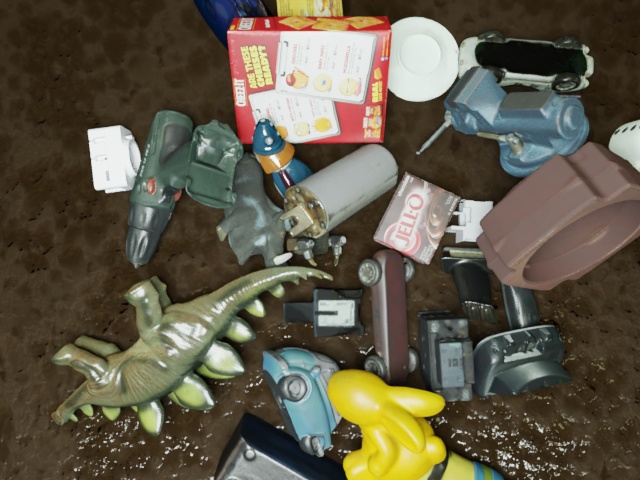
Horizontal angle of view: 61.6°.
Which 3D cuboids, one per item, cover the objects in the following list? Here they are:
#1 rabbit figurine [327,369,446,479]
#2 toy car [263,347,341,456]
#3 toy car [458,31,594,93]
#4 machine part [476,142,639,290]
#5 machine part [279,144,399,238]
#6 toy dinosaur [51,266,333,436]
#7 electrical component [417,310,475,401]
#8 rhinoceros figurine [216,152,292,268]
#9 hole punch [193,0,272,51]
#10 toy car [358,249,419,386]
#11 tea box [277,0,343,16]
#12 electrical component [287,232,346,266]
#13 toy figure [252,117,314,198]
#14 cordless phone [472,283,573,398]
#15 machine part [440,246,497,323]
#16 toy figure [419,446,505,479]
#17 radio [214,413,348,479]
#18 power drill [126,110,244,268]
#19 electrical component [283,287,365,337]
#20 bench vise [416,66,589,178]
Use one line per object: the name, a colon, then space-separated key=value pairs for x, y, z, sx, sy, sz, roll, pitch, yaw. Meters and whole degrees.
rabbit figurine: x=0.079 y=0.241 z=0.706 sx=0.173 sy=0.162 sz=0.122 roll=55 pitch=50 yaw=-17
toy car: x=-0.011 y=0.217 z=0.769 sx=0.103 sy=0.109 sz=0.161 roll=-25 pitch=97 yaw=-18
toy car: x=0.308 y=-0.265 z=0.807 sx=0.202 sy=0.056 sz=0.073 roll=4 pitch=82 yaw=-1
machine part: x=0.326 y=-0.024 z=0.711 sx=0.201 sy=0.201 sz=0.087 roll=-47 pitch=50 yaw=34
machine part: x=0.033 y=-0.072 z=0.747 sx=0.243 sy=0.079 sz=0.079 roll=-35 pitch=88 yaw=-38
toy dinosaur: x=-0.206 y=0.146 z=0.766 sx=0.471 sy=0.105 sz=0.198 roll=-38 pitch=96 yaw=11
electrical component: x=0.174 y=0.160 z=0.752 sx=0.058 sy=0.134 sz=0.114 roll=-5 pitch=87 yaw=2
rhinoceros figurine: x=-0.100 y=-0.032 z=0.794 sx=0.112 sy=0.073 sz=0.190 roll=-18 pitch=86 yaw=-11
hole punch: x=-0.135 y=-0.346 z=0.784 sx=0.092 sy=0.116 sz=0.142 roll=-34 pitch=88 yaw=7
toy car: x=0.098 y=0.114 z=0.781 sx=0.089 sy=0.053 sz=0.202 roll=-4 pitch=92 yaw=-45
tea box: x=-0.016 y=-0.353 z=0.802 sx=0.098 sy=0.068 sz=0.169 roll=-4 pitch=89 yaw=0
electrical component: x=-0.002 y=-0.003 z=0.778 sx=0.045 sy=0.102 sz=0.078 roll=13 pitch=95 yaw=36
toy figure: x=-0.051 y=-0.105 z=0.767 sx=0.058 sy=0.064 sz=0.154 roll=-40 pitch=123 yaw=-2
cordless phone: x=0.271 y=0.124 z=0.772 sx=0.146 sy=0.089 sz=0.184 roll=-5 pitch=78 yaw=-22
machine part: x=0.217 y=0.057 z=0.769 sx=0.084 sy=0.139 sz=0.039 roll=5 pitch=131 yaw=-4
toy figure: x=0.202 y=0.349 z=0.773 sx=0.180 sy=0.082 sz=0.089 roll=16 pitch=77 yaw=5
radio: x=-0.028 y=0.338 z=0.747 sx=0.230 sy=0.131 sz=0.073 roll=28 pitch=86 yaw=1
power drill: x=-0.195 y=-0.073 z=0.744 sx=0.086 sy=0.207 sz=0.232 roll=15 pitch=79 yaw=-35
electrical component: x=0.007 y=0.107 z=0.796 sx=0.119 sy=0.048 sz=0.074 roll=-4 pitch=87 yaw=0
bench vise: x=0.285 y=-0.133 z=0.760 sx=0.240 sy=0.224 sz=0.129 roll=41 pitch=69 yaw=-30
